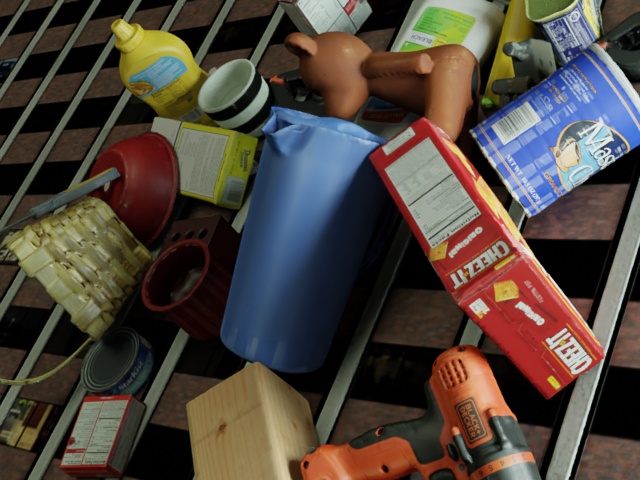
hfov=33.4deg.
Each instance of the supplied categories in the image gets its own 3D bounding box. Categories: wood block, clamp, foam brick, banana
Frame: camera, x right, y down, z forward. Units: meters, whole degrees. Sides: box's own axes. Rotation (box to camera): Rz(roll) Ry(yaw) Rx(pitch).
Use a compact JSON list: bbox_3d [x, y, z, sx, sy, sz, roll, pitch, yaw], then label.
[{"bbox_3d":[-0.050,0.225,0.955,0.091,0.090,0.206,-32,41,15],"label":"wood block"},{"bbox_3d":[0.009,-0.161,1.284,0.210,0.036,0.164,15,66,42],"label":"clamp"},{"bbox_3d":[0.349,-0.206,1.034,0.172,0.039,0.120,3,57,42],"label":"clamp"},{"bbox_3d":[-0.138,0.008,1.248,0.078,0.051,0.053,-7,51,37],"label":"foam brick"},{"bbox_3d":[0.203,-0.193,1.127,0.037,0.070,0.197,16,59,7],"label":"banana"}]

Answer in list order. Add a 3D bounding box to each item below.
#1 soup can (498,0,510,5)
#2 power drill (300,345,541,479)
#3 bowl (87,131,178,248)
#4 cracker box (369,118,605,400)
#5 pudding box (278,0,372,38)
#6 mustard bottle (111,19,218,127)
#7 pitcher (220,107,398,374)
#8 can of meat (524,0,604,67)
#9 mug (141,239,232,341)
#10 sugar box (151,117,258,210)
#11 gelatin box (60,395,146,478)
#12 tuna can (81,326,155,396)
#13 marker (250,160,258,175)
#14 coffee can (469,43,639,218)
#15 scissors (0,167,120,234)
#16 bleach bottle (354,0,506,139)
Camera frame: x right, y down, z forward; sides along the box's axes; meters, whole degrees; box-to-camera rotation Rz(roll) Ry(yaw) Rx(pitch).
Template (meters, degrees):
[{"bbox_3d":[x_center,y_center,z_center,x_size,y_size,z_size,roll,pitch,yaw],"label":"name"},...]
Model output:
[{"bbox_3d":[0.231,-0.328,1.218,0.102,0.068,0.069,-46,39,-2],"label":"soup can"},{"bbox_3d":[0.086,0.201,0.868,0.188,0.057,0.184,-30,60,20],"label":"power drill"},{"bbox_3d":[-0.249,-0.066,1.358,0.162,0.055,0.162,-14,70,44],"label":"bowl"},{"bbox_3d":[0.142,0.010,0.922,0.072,0.164,0.214,-38,39,10],"label":"cracker box"},{"bbox_3d":[0.008,-0.295,1.343,0.039,0.113,0.090,24,73,44],"label":"pudding box"},{"bbox_3d":[-0.204,-0.216,1.390,0.096,0.191,0.058,-27,42,20],"label":"mustard bottle"},{"bbox_3d":[-0.007,0.001,1.039,0.145,0.149,0.243,-73,-1,-79],"label":"pitcher"},{"bbox_3d":[0.255,-0.238,1.107,0.058,0.083,0.102,-19,46,27],"label":"can of meat"},{"bbox_3d":[-0.143,0.055,1.187,0.093,0.081,0.117,-51,40,-9],"label":"mug"},{"bbox_3d":[-0.156,-0.098,1.343,0.177,0.048,0.093,17,91,49],"label":"sugar box"},{"bbox_3d":[-0.237,0.215,1.168,0.073,0.030,0.089,-9,52,33],"label":"gelatin box"},{"bbox_3d":[-0.231,0.143,1.222,0.086,0.033,0.086,-23,44,24],"label":"tuna can"},{"bbox_3d":[-0.121,-0.103,1.357,0.121,0.020,0.020,21,71,47],"label":"marker"},{"bbox_3d":[0.226,-0.101,0.997,0.140,0.102,0.103,-35,40,11],"label":"coffee can"},{"bbox_3d":[-0.336,-0.037,1.290,0.201,0.016,0.096,-30,10,-20],"label":"scissors"},{"bbox_3d":[0.105,-0.154,1.176,0.103,0.068,0.250,25,78,31],"label":"bleach bottle"}]
